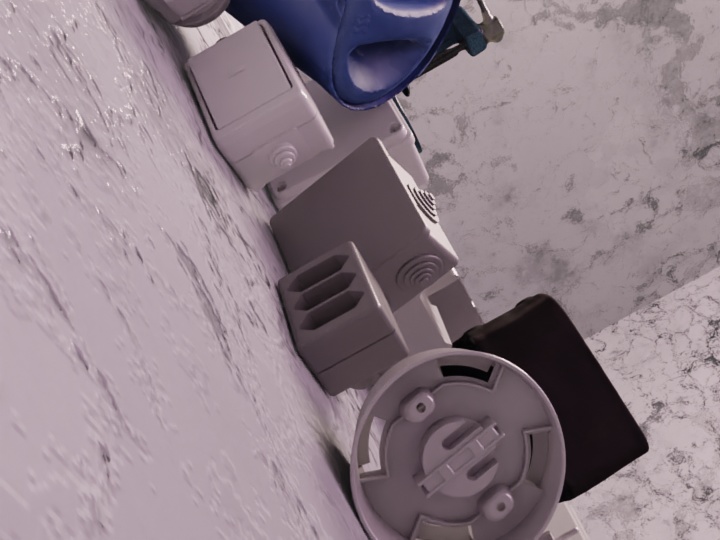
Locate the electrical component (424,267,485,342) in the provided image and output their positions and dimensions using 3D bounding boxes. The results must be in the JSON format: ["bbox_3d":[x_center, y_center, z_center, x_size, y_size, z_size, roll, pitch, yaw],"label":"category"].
[{"bbox_3d":[0.059,0.046,0.959,0.150,0.089,0.061,56,6,-50],"label":"electrical component"}]

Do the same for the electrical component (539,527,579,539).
[{"bbox_3d":[0.132,0.216,0.789,0.083,0.076,0.047,63,5,26],"label":"electrical component"}]

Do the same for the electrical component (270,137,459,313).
[{"bbox_3d":[0.003,-0.018,0.659,0.048,0.100,0.099,37,20,-47],"label":"electrical component"}]

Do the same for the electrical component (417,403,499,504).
[{"bbox_3d":[0.061,0.135,0.740,0.099,0.064,0.099,59,-10,17],"label":"electrical component"}]

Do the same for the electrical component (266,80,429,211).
[{"bbox_3d":[-0.020,-0.090,0.800,0.056,0.109,0.108,60,3,-46],"label":"electrical component"}]

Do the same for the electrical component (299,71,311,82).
[{"bbox_3d":[-0.046,-0.147,0.938,0.048,0.100,0.099,45,10,-25],"label":"electrical component"}]

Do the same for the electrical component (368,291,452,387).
[{"bbox_3d":[0.022,0.036,0.758,0.078,0.063,0.121,60,4,-9],"label":"electrical component"}]

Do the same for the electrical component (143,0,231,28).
[{"bbox_3d":[-0.114,-0.188,0.678,0.078,0.058,0.057,62,7,20],"label":"electrical component"}]

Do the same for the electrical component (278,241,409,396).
[{"bbox_3d":[-0.002,0.038,0.575,0.076,0.047,0.065,58,5,-35],"label":"electrical component"}]

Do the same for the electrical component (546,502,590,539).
[{"bbox_3d":[0.165,0.254,0.926,0.057,0.078,0.113,63,3,-15],"label":"electrical component"}]

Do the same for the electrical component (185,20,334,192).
[{"bbox_3d":[-0.063,-0.100,0.666,0.061,0.062,0.096,56,6,-51],"label":"electrical component"}]

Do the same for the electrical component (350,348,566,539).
[{"bbox_3d":[0.043,0.084,0.491,0.099,0.099,0.064,61,-2,-5],"label":"electrical component"}]
